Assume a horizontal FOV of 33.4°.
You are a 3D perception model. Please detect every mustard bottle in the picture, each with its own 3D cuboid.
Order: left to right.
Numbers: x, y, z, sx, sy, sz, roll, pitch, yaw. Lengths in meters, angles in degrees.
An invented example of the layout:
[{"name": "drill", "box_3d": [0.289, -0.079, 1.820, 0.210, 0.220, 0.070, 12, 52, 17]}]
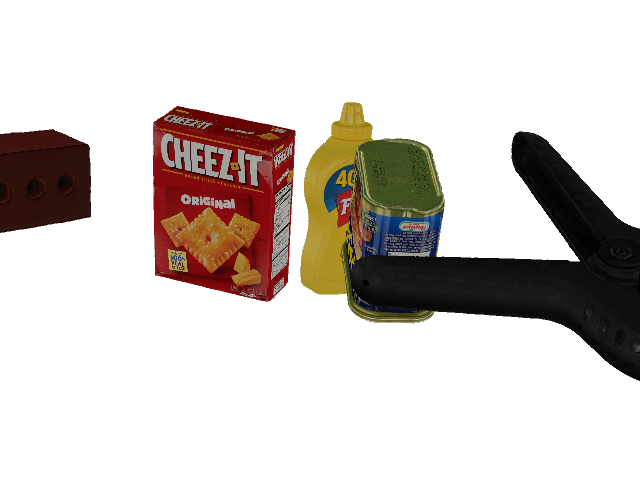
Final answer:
[{"name": "mustard bottle", "box_3d": [0.029, -0.044, 1.085, 0.096, 0.192, 0.058, -7, 19, -28]}]

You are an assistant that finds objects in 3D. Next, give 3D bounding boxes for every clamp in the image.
[{"name": "clamp", "box_3d": [0.130, 0.022, 0.509, 0.164, 0.036, 0.210, -32, 48, -33]}]

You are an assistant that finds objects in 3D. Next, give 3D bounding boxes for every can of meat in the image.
[{"name": "can of meat", "box_3d": [0.047, -0.009, 0.702, 0.057, 0.084, 0.102, 2, 32, -4]}]

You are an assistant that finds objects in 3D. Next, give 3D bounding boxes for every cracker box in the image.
[{"name": "cracker box", "box_3d": [-0.122, -0.043, 1.320, 0.164, 0.214, 0.072, 13, 30, 17]}]

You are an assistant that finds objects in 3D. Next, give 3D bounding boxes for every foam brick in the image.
[{"name": "foam brick", "box_3d": [-0.199, -0.040, 0.704, 0.078, 0.053, 0.051, -13, 25, -38]}]
